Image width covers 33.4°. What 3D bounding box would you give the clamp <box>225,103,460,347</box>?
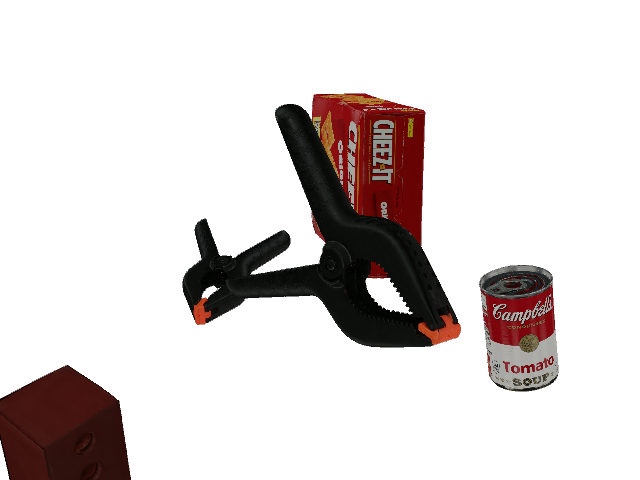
[{"bbox_3d":[0.017,0.004,0.771,0.210,0.165,0.036,29,27,36],"label":"clamp"}]

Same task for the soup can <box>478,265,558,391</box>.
[{"bbox_3d":[0.189,0.083,1.013,0.068,0.102,0.068,-8,21,3],"label":"soup can"}]

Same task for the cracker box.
[{"bbox_3d":[0.044,-0.064,1.114,0.072,0.164,0.214,-3,13,-12],"label":"cracker box"}]

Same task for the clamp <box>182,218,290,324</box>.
[{"bbox_3d":[-0.103,0.033,1.252,0.120,0.039,0.171,-2,40,10],"label":"clamp"}]

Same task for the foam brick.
[{"bbox_3d":[-0.145,0.121,0.606,0.051,0.078,0.052,25,40,37],"label":"foam brick"}]
